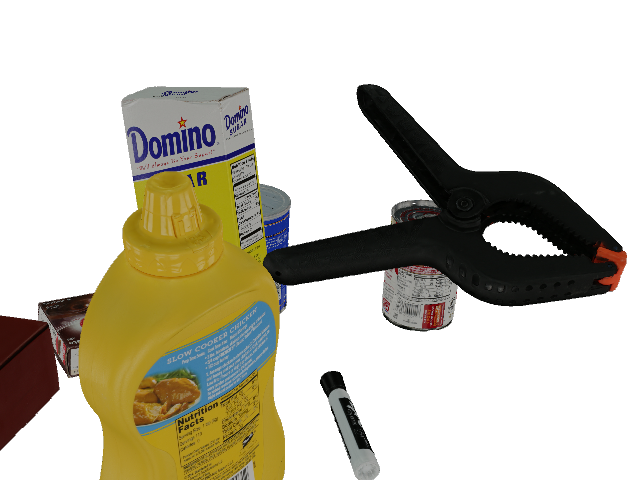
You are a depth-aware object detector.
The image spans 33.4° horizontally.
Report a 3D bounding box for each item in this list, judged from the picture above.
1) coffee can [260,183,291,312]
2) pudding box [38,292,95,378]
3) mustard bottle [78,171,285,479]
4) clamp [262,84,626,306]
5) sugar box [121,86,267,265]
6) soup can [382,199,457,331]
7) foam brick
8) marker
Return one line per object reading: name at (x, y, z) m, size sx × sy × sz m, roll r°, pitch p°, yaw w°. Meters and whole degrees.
coffee can at (-0.089, 0.014, 1.295) m, size 0.103 × 0.140 × 0.103 m, roll 2°, pitch 26°, yaw -1°
pudding box at (-0.204, 0.085, 1.026) m, size 0.113 × 0.039 × 0.090 m, roll -12°, pitch 30°, yaw -28°
mustard bottle at (-0.060, 0.056, 0.474) m, size 0.096 × 0.192 × 0.058 m, roll -28°, pitch 43°, yaw -35°
clamp at (0.079, -0.006, 0.659) m, size 0.210 × 0.164 × 0.036 m, roll 25°, pitch -30°, yaw 18°
sugar box at (-0.091, -0.024, 0.794) m, size 0.093 × 0.176 × 0.048 m, roll 5°, pitch 24°, yaw 30°
soup can at (0.093, 0.023, 0.962) m, size 0.068 × 0.102 × 0.068 m, roll 4°, pitch 24°, yaw -2°
foam brick at (-0.208, 0.088, 0.665) m, size 0.053 × 0.051 × 0.078 m, roll 7°, pitch 29°, yaw 21°
marker at (0.021, 0.138, 0.815) m, size 0.020 × 0.020 × 0.121 m, roll 0°, pitch 28°, yaw -14°
